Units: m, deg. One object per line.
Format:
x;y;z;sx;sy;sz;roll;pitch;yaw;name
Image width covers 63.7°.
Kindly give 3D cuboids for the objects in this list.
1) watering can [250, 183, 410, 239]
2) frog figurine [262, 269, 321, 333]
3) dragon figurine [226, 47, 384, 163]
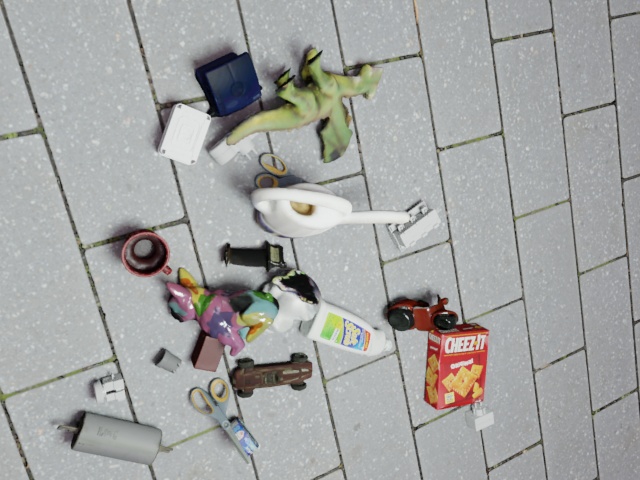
0.003;-0.057;1.137;0.347;0.222;0.105;10;78;-24;watering can
-0.075;0.152;1.208;0.137;0.126;0.156;19;126;-12;frog figurine
-0.007;-0.278;1.161;0.414;0.123;0.239;-48;121;-15;dragon figurine
